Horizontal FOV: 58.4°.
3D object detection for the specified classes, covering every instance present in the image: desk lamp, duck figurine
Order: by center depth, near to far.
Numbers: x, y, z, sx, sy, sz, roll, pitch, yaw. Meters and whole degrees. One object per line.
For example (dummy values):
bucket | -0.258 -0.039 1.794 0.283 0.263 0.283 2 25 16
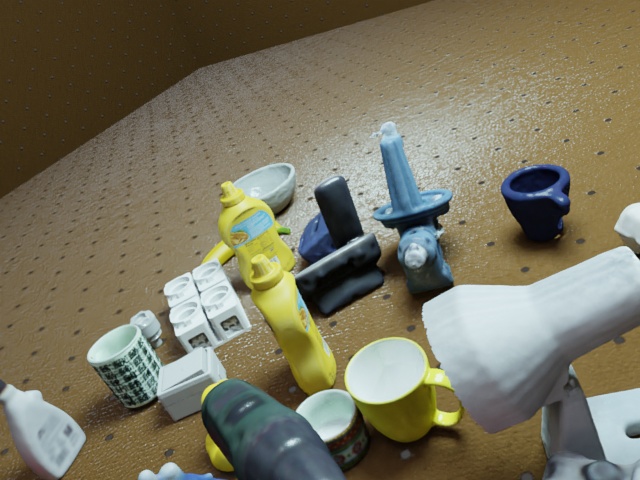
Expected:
desk lamp | 0.210 0.112 0.485 0.203 0.214 0.118 -17 29 12
duck figurine | -0.113 0.215 0.687 0.077 0.086 0.104 -19 28 9

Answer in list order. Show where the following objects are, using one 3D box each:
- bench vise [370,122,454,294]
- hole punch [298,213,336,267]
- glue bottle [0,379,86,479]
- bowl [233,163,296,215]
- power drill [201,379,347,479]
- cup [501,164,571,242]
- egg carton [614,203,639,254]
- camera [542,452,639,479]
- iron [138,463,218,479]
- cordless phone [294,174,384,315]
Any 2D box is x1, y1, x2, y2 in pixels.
bench vise | 0.137 -0.050 0.811 0.121 0.220 0.207 -23 28 1
hole punch | 0.009 -0.010 0.977 0.101 0.091 0.108 -15 29 15
glue bottle | -0.384 0.238 0.760 0.037 0.173 0.078 -11 31 23
bowl | -0.119 -0.095 1.236 0.167 0.075 0.167 -18 29 11
power drill | -0.017 0.214 0.485 0.076 0.209 0.228 -36 31 -22
cup | 0.314 -0.042 0.797 0.091 0.095 0.117 -26 28 -3
egg carton | 0.432 -0.006 0.673 0.107 0.069 0.150 -25 28 -2
camera | 0.223 0.226 0.399 0.142 0.101 0.137 -2 35 34
iron | -0.186 0.295 0.544 0.259 0.142 0.118 -39 32 -26
cordless phone | 0.008 0.003 0.855 0.148 0.185 0.094 -31 29 -14
